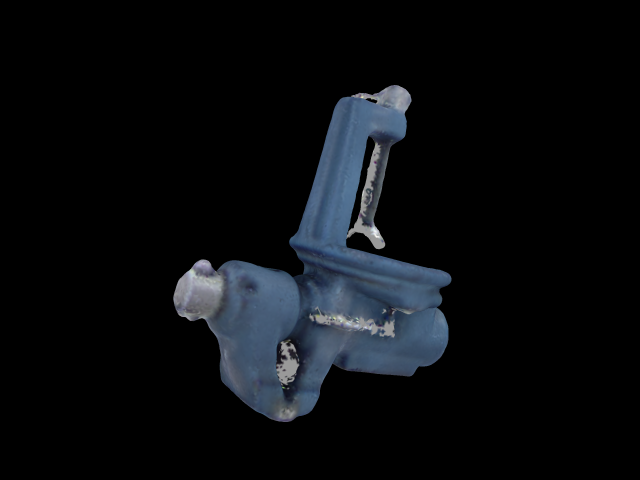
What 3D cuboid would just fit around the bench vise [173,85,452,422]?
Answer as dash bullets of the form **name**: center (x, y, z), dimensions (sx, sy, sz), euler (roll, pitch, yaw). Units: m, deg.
- **bench vise**: center (0.013, 0.003, 0.392), dimensions (0.121, 0.220, 0.208), euler (7, 11, 39)
